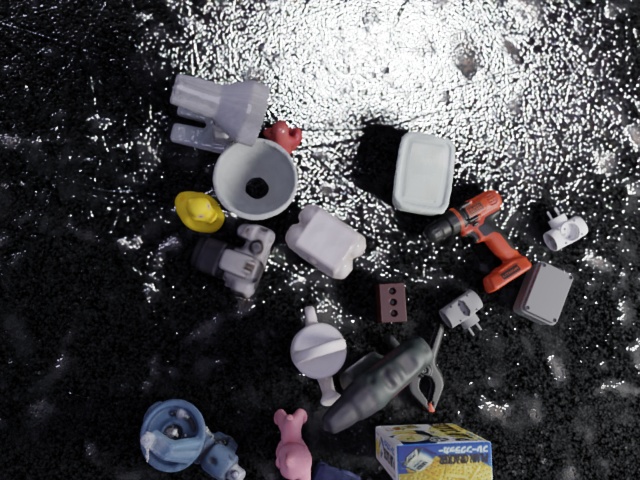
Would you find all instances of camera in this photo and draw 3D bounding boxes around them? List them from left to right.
[{"bbox_3d":[-0.171,0.027,1.108,0.137,0.100,0.143,20,79,0],"label":"camera"}]

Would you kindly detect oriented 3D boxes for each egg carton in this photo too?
[{"bbox_3d":[0.010,0.004,1.140,0.150,0.069,0.107,33,79,2],"label":"egg carton"}]

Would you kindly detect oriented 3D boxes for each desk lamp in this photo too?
[{"bbox_3d":[-0.196,-0.240,1.095,0.203,0.213,0.118,12,79,-2],"label":"desk lamp"}]

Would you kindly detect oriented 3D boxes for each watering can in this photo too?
[{"bbox_3d":[0.002,0.208,1.041,0.101,0.194,0.173,-35,84,-9],"label":"watering can"}]

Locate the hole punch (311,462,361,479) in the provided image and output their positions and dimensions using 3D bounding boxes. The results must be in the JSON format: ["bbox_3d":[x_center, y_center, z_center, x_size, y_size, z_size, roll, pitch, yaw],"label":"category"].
[{"bbox_3d":[0.021,0.475,1.047,0.101,0.091,0.109,20,79,0],"label":"hole punch"}]

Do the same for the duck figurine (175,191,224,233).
[{"bbox_3d":[-0.241,-0.062,1.126,0.104,0.086,0.077,34,80,2],"label":"duck figurine"}]

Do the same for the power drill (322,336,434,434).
[{"bbox_3d":[0.094,0.259,1.031,0.230,0.208,0.075,-36,84,-9],"label":"power drill"}]

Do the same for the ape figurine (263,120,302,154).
[{"bbox_3d":[-0.077,-0.212,1.161,0.078,0.092,0.076,18,79,0],"label":"ape figurine"}]

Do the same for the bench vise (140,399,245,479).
[{"bbox_3d":[-0.221,0.348,0.987,0.207,0.219,0.121,14,79,-1],"label":"bench vise"}]

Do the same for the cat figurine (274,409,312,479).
[{"bbox_3d":[-0.050,0.378,1.046,0.067,0.117,0.128,-6,80,-5],"label":"cat figurine"}]

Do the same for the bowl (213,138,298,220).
[{"bbox_3d":[-0.128,-0.115,1.149,0.167,0.074,0.167,1,80,-4],"label":"bowl"}]
